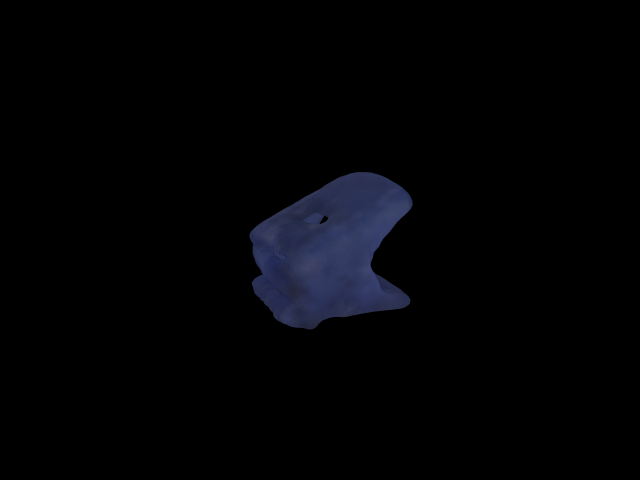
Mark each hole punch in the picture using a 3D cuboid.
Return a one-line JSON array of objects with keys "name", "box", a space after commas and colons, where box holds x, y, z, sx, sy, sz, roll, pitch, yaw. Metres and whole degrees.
[{"name": "hole punch", "box": [0.004, 0.001, 0.400, 0.101, 0.091, 0.108, -6, 15, -22]}]
